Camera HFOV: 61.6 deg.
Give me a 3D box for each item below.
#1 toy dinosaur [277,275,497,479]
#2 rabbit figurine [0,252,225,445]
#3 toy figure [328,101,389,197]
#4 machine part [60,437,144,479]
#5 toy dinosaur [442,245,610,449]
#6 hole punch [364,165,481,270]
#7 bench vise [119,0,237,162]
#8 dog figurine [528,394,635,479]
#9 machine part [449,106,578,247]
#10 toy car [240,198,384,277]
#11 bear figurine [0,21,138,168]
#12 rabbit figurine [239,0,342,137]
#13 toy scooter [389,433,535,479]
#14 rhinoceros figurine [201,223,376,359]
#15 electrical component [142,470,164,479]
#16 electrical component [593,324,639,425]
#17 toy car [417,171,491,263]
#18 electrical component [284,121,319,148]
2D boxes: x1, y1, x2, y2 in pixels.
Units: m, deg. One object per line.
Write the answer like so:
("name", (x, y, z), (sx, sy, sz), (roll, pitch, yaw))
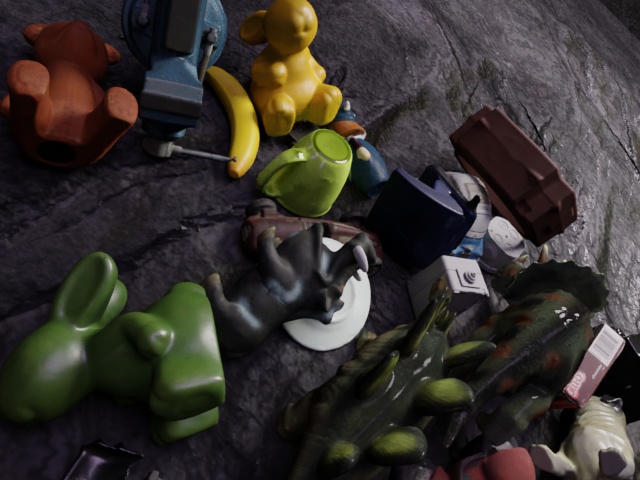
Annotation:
("toy dinosaur", (0.042, 0.153, 0.480), (0.105, 0.198, 0.471), (41, 44, 4))
("rabbit figurine", (-0.174, 0.091, 0.444), (0.170, 0.121, 0.159), (-6, 67, -19))
("toy figure", (0.051, -0.138, 0.792), (0.058, 0.064, 0.154), (-15, 68, -30))
("machine part", (-0.187, 0.211, 0.393), (0.084, 0.039, 0.139), (23, 47, 3))
("toy dinosaur", (0.243, 0.108, 0.609), (0.131, 0.192, 0.405), (39, 17, 13))
("hole punch", (0.133, -0.030, 0.724), (0.092, 0.142, 0.116), (-5, 47, -37))
("bench vise", (-0.178, -0.221, 0.653), (0.129, 0.223, 0.241), (-5, 27, -17))
("dog figurine", (0.341, 0.291, 0.652), (0.190, 0.121, 0.172), (0, 91, -53))
("machine part", (0.299, -0.095, 0.839), (0.201, 0.087, 0.200), (59, 14, 28))
("toy car", (-0.001, -0.002, 0.667), (0.202, 0.053, 0.089), (4, 53, -29))
("bear figurine", (-0.264, -0.179, 0.577), (0.120, 0.132, 0.196), (14, 57, -30))
("rabbit figurine", (-0.040, -0.254, 0.731), (0.122, 0.173, 0.162), (-14, 57, -16))
("toy scooter", (0.166, 0.272, 0.543), (0.184, 0.075, 0.135), (-1, 42, -32))
("rhinoceros figurine", (-0.030, 0.044, 0.552), (0.190, 0.073, 0.112), (-32, 77, -15))
("electrical component", (-0.101, 0.243, 0.424), (0.119, 0.047, 0.075), (31, 47, -8))
("electrical component", (0.415, 0.189, 0.752), (0.058, 0.115, 0.134), (-2, 58, -39))
("toy car", (0.198, -0.046, 0.794), (0.109, 0.103, 0.162), (6, 53, -28))
("electrical component", (-0.021, -0.145, 0.779), (0.094, 0.021, 0.063), (46, 46, 4))
